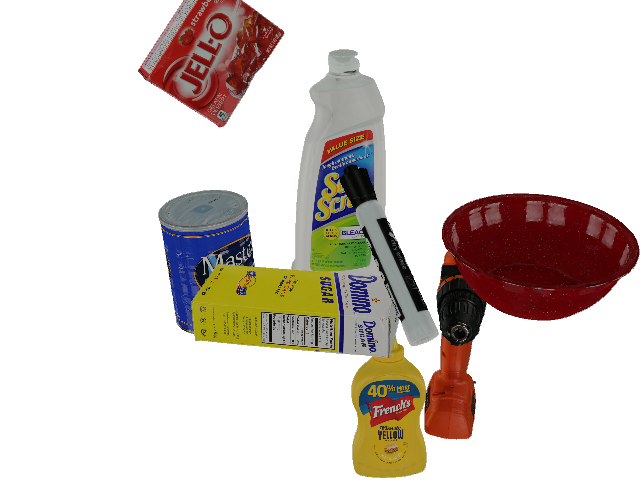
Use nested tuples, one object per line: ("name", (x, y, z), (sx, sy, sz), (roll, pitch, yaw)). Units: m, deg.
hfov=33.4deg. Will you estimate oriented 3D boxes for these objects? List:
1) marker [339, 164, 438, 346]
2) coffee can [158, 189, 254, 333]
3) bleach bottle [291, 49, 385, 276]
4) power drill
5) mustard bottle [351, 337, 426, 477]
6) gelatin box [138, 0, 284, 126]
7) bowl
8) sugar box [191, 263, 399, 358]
("marker", (0.040, 0.007, 0.656), (0.020, 0.121, 0.020), (-20, -19, -7))
("coffee can", (-0.128, 0.025, 1.245), (0.103, 0.140, 0.103), (-4, 26, 2))
("bleach bottle", (0.017, -0.073, 1.114), (0.102, 0.251, 0.068), (-3, 25, -3))
("power drill", (0.147, 0.116, 1.148), (0.057, 0.188, 0.184), (8, 25, 8))
("mustard bottle", (0.088, 0.209, 1.382), (0.096, 0.192, 0.058), (-2, 14, -1))
("gelatin box", (-0.082, -0.142, 0.803), (0.073, 0.089, 0.030), (31, 6, -32))
("bowl", (0.180, 0.020, 0.895), (0.162, 0.055, 0.162), (1, 30, -1))
("sugar box", (-0.019, 0.061, 0.958), (0.176, 0.048, 0.093), (1, 22, 10))
